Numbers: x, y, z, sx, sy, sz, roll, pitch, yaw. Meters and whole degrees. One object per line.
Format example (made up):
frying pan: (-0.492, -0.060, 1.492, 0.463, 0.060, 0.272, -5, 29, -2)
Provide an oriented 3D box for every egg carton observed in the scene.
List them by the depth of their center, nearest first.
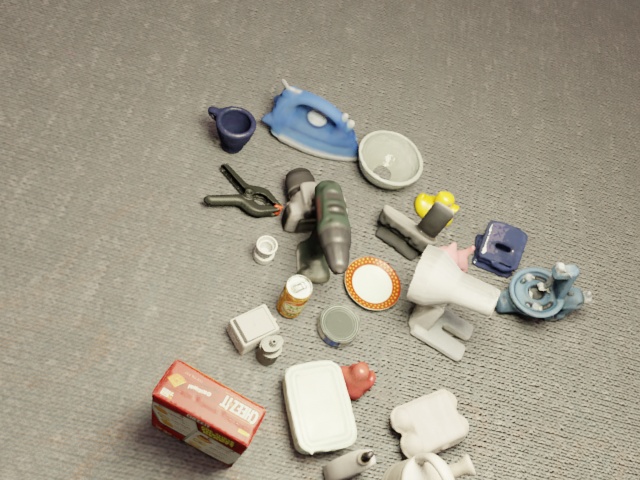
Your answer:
egg carton: (0.212, 0.358, 1.111, 0.151, 0.069, 0.107, -15, 66, -24)

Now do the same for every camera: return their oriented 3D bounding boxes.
camera: (-0.017, -0.098, 1.285, 0.143, 0.100, 0.136, -5, 63, -20)

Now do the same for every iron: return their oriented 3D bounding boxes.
iron: (-0.001, -0.288, 1.376, 0.258, 0.141, 0.119, 24, 57, -3)

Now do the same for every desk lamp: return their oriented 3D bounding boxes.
desk lamp: (0.259, 0.125, 1.175, 0.203, 0.213, 0.118, 31, 57, 2)

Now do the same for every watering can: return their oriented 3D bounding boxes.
watering can: (0.188, 0.419, 0.994, 0.173, 0.194, 0.101, -35, 75, -30)

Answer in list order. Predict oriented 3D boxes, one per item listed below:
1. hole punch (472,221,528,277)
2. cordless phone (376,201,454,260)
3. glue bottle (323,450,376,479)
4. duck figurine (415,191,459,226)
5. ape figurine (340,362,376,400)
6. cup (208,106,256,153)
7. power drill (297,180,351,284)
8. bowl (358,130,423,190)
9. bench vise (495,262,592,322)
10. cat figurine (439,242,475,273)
hole punch: (0.429, 0.022, 1.360, 0.109, 0.091, 0.101, 20, 57, -5)
cordless phone: (0.215, -0.051, 1.280, 0.147, 0.185, 0.094, 32, 57, 3)
glue bottle: (0.062, 0.385, 0.987, 0.078, 0.173, 0.037, -11, 64, -22)
duck figurine: (0.286, -0.087, 1.382, 0.104, 0.086, 0.078, 32, 57, 3)
ape figurine: (0.072, 0.265, 1.108, 0.078, 0.092, 0.076, 29, 57, 1)
cup: (-0.210, -0.251, 1.317, 0.118, 0.095, 0.092, 30, 57, 1)
power drill: (0.011, 0.004, 1.170, 0.076, 0.208, 0.229, 5, 60, -14)
bowl: (0.164, -0.184, 1.407, 0.168, 0.074, 0.167, 8, 59, -13)
bench vise: (0.517, 0.100, 1.266, 0.208, 0.219, 0.121, -11, 65, -22)
cat figurine: (0.293, 0.042, 1.291, 0.128, 0.117, 0.067, -15, 66, -24)
